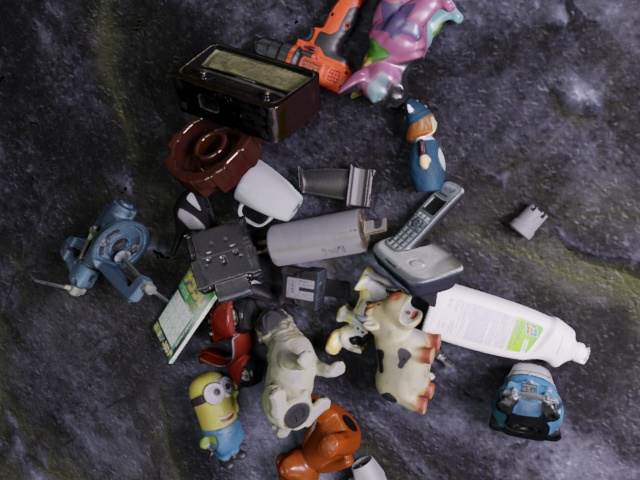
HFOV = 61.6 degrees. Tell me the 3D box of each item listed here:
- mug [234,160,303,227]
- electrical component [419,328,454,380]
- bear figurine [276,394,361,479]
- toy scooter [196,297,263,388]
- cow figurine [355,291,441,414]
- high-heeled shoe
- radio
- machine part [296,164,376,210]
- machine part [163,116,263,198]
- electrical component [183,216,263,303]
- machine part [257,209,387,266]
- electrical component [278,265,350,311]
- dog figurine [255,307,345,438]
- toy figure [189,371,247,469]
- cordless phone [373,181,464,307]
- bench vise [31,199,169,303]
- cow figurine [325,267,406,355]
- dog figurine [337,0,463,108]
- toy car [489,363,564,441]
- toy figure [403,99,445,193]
[{"bbox_3d":[-0.093,-0.071,0.954,0.107,0.081,0.109,31,99,5],"label":"mug"},{"bbox_3d":[0.167,0.200,0.923,0.078,0.045,0.102,-43,84,19],"label":"electrical component"},{"bbox_3d":[-0.024,0.383,0.968,0.196,0.131,0.120,-43,50,14],"label":"bear figurine"},{"bbox_3d":[-0.179,0.188,1.017,0.135,0.075,0.183,-3,95,28],"label":"toy scooter"},{"bbox_3d":[0.124,0.170,0.857,0.127,0.085,0.194,8,115,21],"label":"cow figurine"},{"bbox_3d":[-0.170,0.005,0.994,0.249,0.086,0.145,26,92,8],"label":"high-heeled shoe"},{"bbox_3d":[-0.125,-0.248,0.895,0.230,0.131,0.073,23,140,24],"label":"radio"},{"bbox_3d":[0.025,-0.095,0.936,0.139,0.039,0.084,10,105,15],"label":"machine part"},{"bbox_3d":[-0.184,-0.155,0.937,0.179,0.056,0.179,-13,53,17],"label":"machine part"},{"bbox_3d":[-0.162,0.038,0.925,0.115,0.058,0.134,-19,78,-4],"label":"electrical component"},{"bbox_3d":[-0.002,-0.003,0.934,0.243,0.079,0.079,-9,94,18],"label":"machine part"},{"bbox_3d":[-0.011,0.087,0.965,0.119,0.048,0.074,11,101,17],"label":"electrical component"},{"bbox_3d":[-0.070,0.222,0.937,0.172,0.121,0.191,-54,36,-6],"label":"dog figurine"},{"bbox_3d":[-0.200,0.345,1.040,0.089,0.082,0.180,-11,96,17],"label":"toy figure"},{"bbox_3d":[0.185,-0.002,0.853,0.088,0.147,0.184,36,95,-33],"label":"cordless phone"},{"bbox_3d":[-0.402,0.047,1.035,0.241,0.128,0.223,38,87,28],"label":"bench vise"},{"bbox_3d":[0.079,0.140,0.935,0.098,0.068,0.167,29,105,6],"label":"cow figurine"},{"bbox_3d":[0.103,-0.320,0.849,0.219,0.108,0.191,-42,85,20],"label":"dog figurine"},{"bbox_3d":[0.325,0.246,0.845,0.109,0.161,0.103,3,53,22],"label":"toy car"},{"bbox_3d":[0.167,-0.154,0.871,0.058,0.064,0.154,-8,90,-17],"label":"toy figure"}]
